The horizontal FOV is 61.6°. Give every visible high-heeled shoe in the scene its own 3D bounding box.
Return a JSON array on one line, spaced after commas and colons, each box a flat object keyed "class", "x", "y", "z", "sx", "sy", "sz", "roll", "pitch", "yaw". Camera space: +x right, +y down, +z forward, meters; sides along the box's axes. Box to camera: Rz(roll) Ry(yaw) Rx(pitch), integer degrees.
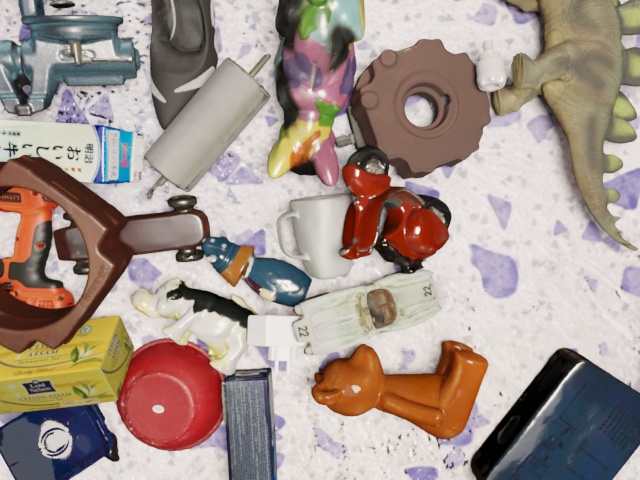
[{"class": "high-heeled shoe", "x": -0.180, "y": -0.267, "z": 0.664, "sx": 0.086, "sy": 0.145, "sz": 0.248, "roll": 10, "pitch": 91, "yaw": 2}]

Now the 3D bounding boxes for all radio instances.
[{"class": "radio", "x": 0.313, "y": 0.265, "z": 0.704, "sx": 0.131, "sy": 0.073, "sz": 0.229, "roll": 37, "pitch": 91, "yaw": 1}]

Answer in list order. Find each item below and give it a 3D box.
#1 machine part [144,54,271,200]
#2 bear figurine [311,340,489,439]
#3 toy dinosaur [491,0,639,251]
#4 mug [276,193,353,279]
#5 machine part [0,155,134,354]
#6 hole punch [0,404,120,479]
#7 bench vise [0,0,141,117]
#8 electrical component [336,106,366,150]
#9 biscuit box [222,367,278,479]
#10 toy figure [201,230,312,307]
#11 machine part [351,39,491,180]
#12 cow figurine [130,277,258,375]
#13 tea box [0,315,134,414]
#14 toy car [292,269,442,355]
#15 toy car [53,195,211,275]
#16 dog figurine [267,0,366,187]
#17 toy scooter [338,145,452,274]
[{"class": "machine part", "x": -0.147, "y": -0.148, "z": 0.702, "sx": 0.079, "sy": 0.079, "sz": 0.243, "roll": 41, "pitch": 94, "yaw": 0}, {"class": "bear figurine", "x": 0.094, "y": 0.174, "z": 0.689, "sx": 0.196, "sy": 0.120, "sz": 0.132, "roll": 18, "pitch": 89, "yaw": 7}, {"class": "toy dinosaur", "x": 0.325, "y": -0.215, "z": 0.671, "sx": 0.199, "sy": 0.105, "sz": 0.470, "roll": -5, "pitch": 97, "yaw": -1}, {"class": "mug", "x": -0.001, "y": -0.002, "z": 0.692, "sx": 0.109, "sy": 0.081, "sz": 0.107, "roll": -15, "pitch": 100, "yaw": -37}, {"class": "machine part", "x": -0.349, "y": 0.015, "z": 0.650, "sx": 0.201, "sy": 0.087, "sz": 0.201, "roll": 37, "pitch": 97, "yaw": -7}, {"class": "hole punch", "x": -0.355, "y": 0.267, "z": 0.721, "sx": 0.116, "sy": 0.092, "sz": 0.142, "roll": -30, "pitch": 87, "yaw": -1}, {"class": "bench vise", "x": -0.349, "y": -0.282, "z": 0.673, "sx": 0.224, "sy": 0.129, "sz": 0.240, "roll": -3, "pitch": 110, "yaw": -5}, {"class": "electrical component", "x": 0.061, "y": -0.156, "z": 0.720, "sx": 0.094, "sy": 0.021, "sz": 0.063, "roll": -16, "pitch": 91, "yaw": 0}, {"class": "biscuit box", "x": -0.091, "y": 0.278, "z": 0.724, "sx": 0.063, "sy": 0.059, "sz": 0.202, "roll": -3, "pitch": 91, "yaw": 1}, {"class": "toy figure", "x": -0.088, "y": 0.042, "z": 0.713, "sx": 0.154, "sy": 0.064, "sz": 0.057, "roll": 24, "pitch": 107, "yaw": 0}, {"class": "machine part", "x": 0.131, "y": -0.167, "z": 0.688, "sx": 0.179, "sy": 0.056, "sz": 0.179, "roll": 0, "pitch": 89, "yaw": -9}, {"class": "cow figurine", "x": -0.162, "y": 0.096, "z": 0.714, "sx": 0.167, "sy": 0.068, "sz": 0.098, "roll": 35, "pitch": 79, "yaw": -3}, {"class": "tea box", "x": -0.344, "y": 0.162, "z": 0.702, "sx": 0.170, "sy": 0.098, "sz": 0.068, "roll": -9, "pitch": 126, "yaw": 1}, {"class": "toy car", "x": 0.061, "y": 0.091, "z": 0.695, "sx": 0.202, "sy": 0.056, "sz": 0.073, "roll": -15, "pitch": 91, "yaw": -17}, {"class": "toy car", "x": -0.249, "y": -0.007, "z": 0.721, "sx": 0.202, "sy": 0.053, "sz": 0.089, "roll": -8, "pitch": 103, "yaw": -3}, {"class": "dog figurine", "x": -0.009, "y": -0.179, "z": 0.651, "sx": 0.108, "sy": 0.191, "sz": 0.219, "roll": 6, "pitch": 77, "yaw": -5}, {"class": "toy scooter", "x": 0.084, "y": -0.015, "z": 0.662, "sx": 0.183, "sy": 0.075, "sz": 0.135, "roll": 36, "pitch": 67, "yaw": -29}]
